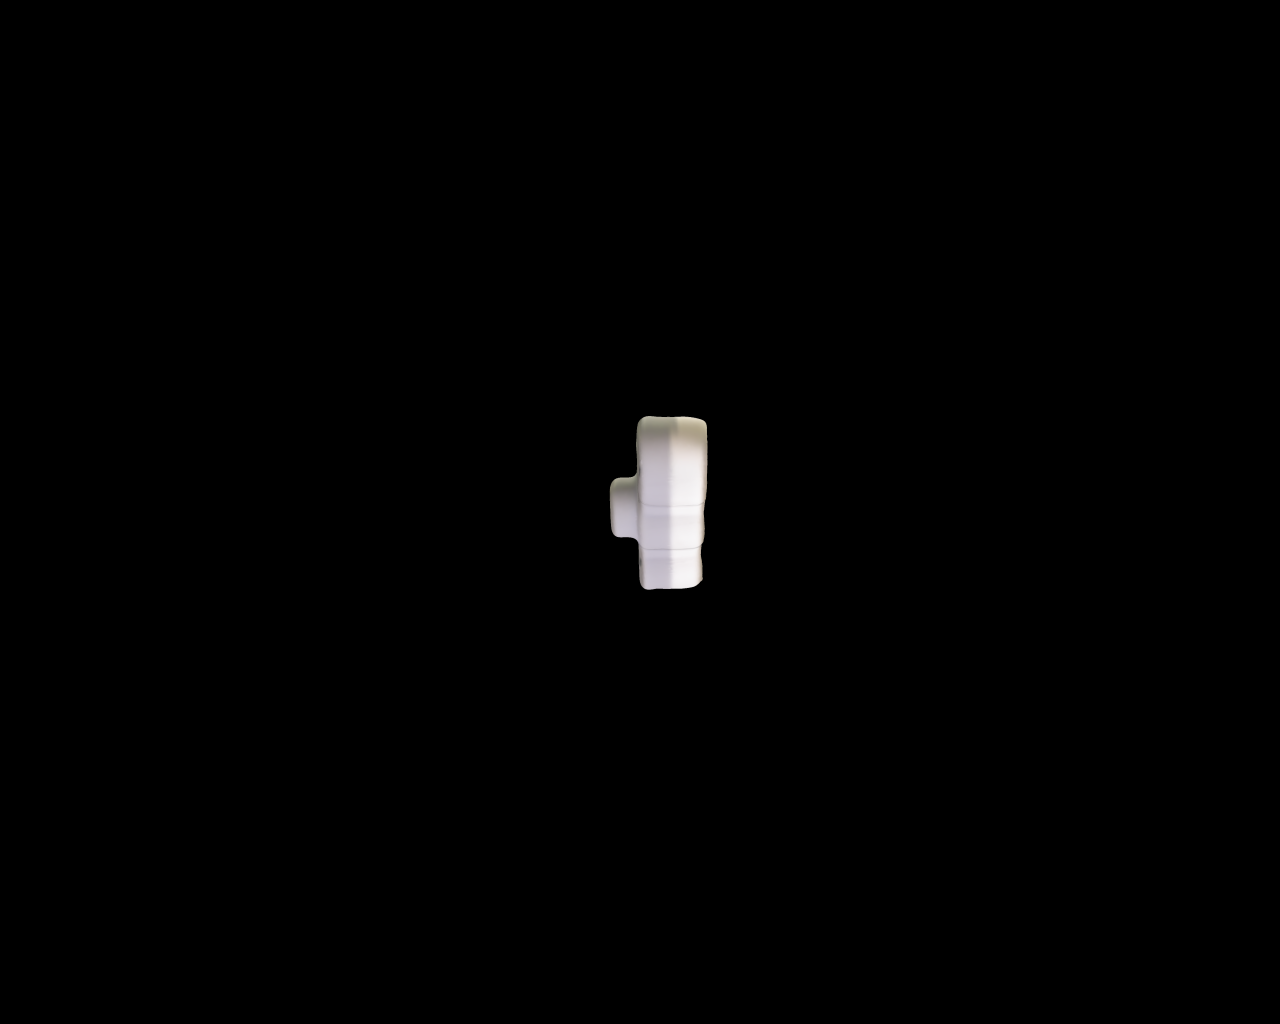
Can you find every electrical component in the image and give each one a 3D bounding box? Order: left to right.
[{"bbox_3d":[0.001,-0.003,0.650,0.074,0.052,0.138,0,-37,0],"label":"electrical component"}]
